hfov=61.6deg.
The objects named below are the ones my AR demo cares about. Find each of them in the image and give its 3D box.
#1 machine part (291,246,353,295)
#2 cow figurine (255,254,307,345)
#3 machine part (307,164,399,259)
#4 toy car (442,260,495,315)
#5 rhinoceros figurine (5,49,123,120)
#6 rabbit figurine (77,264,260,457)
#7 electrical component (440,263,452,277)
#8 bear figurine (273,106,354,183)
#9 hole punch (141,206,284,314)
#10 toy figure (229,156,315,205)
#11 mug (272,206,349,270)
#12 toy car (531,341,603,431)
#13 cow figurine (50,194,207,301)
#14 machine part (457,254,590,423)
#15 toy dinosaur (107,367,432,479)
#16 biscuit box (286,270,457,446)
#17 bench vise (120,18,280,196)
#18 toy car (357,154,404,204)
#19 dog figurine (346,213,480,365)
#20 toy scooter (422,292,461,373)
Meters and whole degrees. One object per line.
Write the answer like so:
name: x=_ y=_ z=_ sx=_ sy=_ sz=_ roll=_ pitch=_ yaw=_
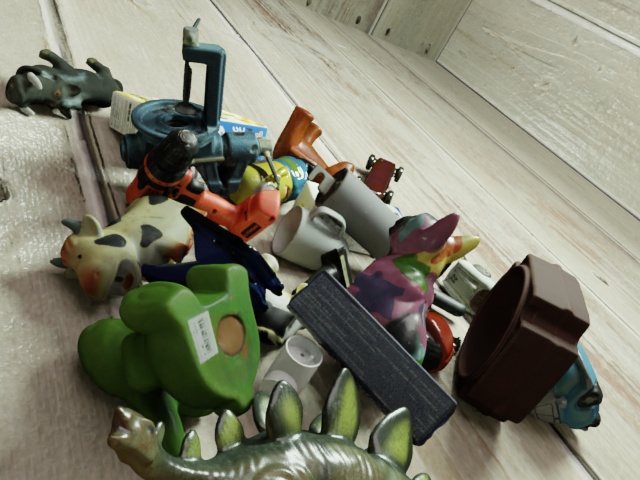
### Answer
machine part: x=0.007 y=0.062 z=0.758 sx=0.039 sy=0.084 sz=0.139 roll=2 pitch=22 yaw=31
cow figurine: x=-0.093 y=0.063 z=0.677 sx=0.167 sy=0.068 sz=0.098 roll=37 pitch=39 yaw=16
machine part: x=0.076 y=-0.032 z=0.855 sx=0.243 sy=0.079 sz=0.079 roll=42 pitch=25 yaw=-17
toy car: x=0.301 y=0.118 z=0.938 sx=0.056 sy=0.073 sz=0.202 roll=0 pitch=40 yaw=-48
rhinoceros figurine: x=-0.413 y=-0.243 z=0.868 sx=0.112 sy=0.073 sz=0.190 roll=49 pitch=31 yaw=12
rabbit figurine: x=-0.141 y=0.107 z=0.495 sx=0.121 sy=0.170 sz=0.159 roll=-42 pitch=116 yaw=-58
electrical component: x=0.198 y=0.013 z=1.037 sx=0.075 sy=0.047 sz=0.119 roll=18 pitch=33 yaw=-22
bear figurine: x=0.009 y=-0.147 z=1.037 sx=0.196 sy=0.132 sz=0.120 roll=32 pitch=0 yaw=17
hole punch: x=-0.113 y=0.039 z=0.579 sx=0.116 sy=0.142 sz=0.092 roll=26 pitch=68 yaw=25
toy figure: x=-0.083 y=-0.099 z=0.925 sx=0.089 sy=0.082 sz=0.180 roll=20 pitch=31 yaw=27
mug: x=-0.002 y=-0.002 z=0.827 sx=0.107 sy=0.109 sz=0.081 roll=29 pitch=29 yaw=-28
toy car: x=0.344 y=0.214 z=0.786 sx=0.109 sy=0.103 sz=0.161 roll=-92 pitch=163 yaw=-46
cow figurine: x=-0.221 y=0.003 z=0.631 sx=0.127 sy=0.085 sz=0.195 roll=24 pitch=26 yaw=-7
machine part: x=0.274 y=0.134 z=0.755 sx=0.087 sy=0.201 sz=0.201 roll=30 pitch=29 yaw=4
toy dinosaur: x=0.032 y=0.223 z=0.429 sx=0.470 sy=0.105 sz=0.199 roll=43 pitch=37 yaw=-31
biscuit box: x=0.054 y=0.127 z=0.585 sx=0.203 sy=0.063 sz=0.059 roll=45 pitch=-9 yaw=17
bench vise: x=-0.163 y=-0.172 z=0.752 sx=0.224 sy=0.240 sz=0.129 roll=2 pitch=39 yaw=-15
toy car: x=0.130 y=-0.132 z=1.198 sx=0.089 sy=0.053 sz=0.202 roll=21 pitch=32 yaw=5
dog figurine: x=0.116 y=0.068 z=0.678 sx=0.108 sy=0.219 sz=0.192 roll=34 pitch=19 yaw=-43
toy scooter: x=0.146 y=0.117 z=0.800 sx=0.135 sy=0.075 sz=0.184 roll=2 pitch=34 yaw=-41
